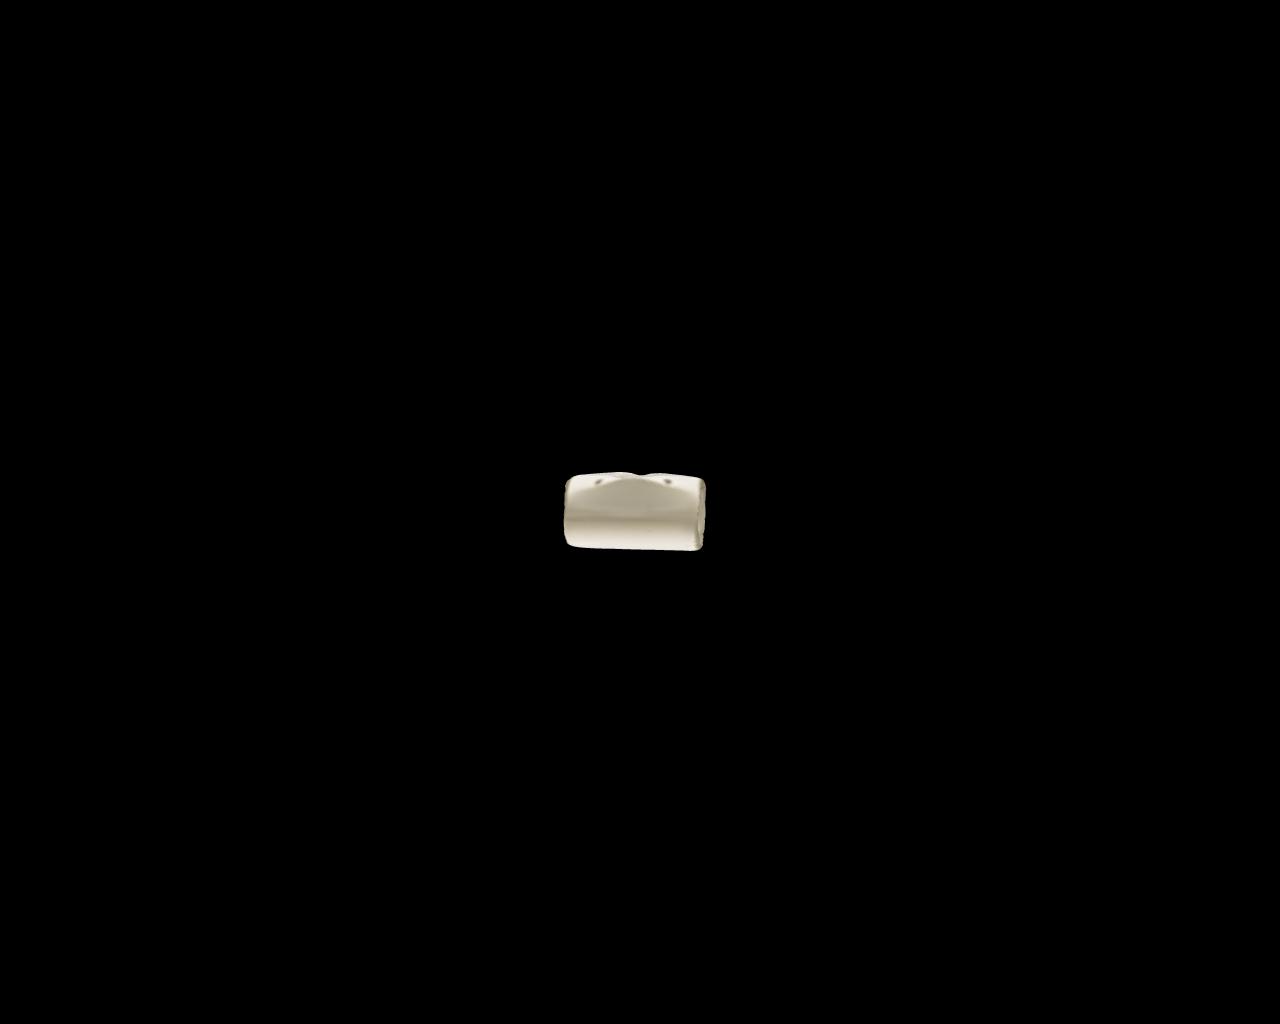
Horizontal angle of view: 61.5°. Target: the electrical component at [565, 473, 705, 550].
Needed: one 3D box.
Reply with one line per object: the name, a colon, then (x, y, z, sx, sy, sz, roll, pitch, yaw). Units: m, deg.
electrical component: (0.001, -0.003, 0.650, 0.077, 0.043, 0.079, 1, 8, 9)
